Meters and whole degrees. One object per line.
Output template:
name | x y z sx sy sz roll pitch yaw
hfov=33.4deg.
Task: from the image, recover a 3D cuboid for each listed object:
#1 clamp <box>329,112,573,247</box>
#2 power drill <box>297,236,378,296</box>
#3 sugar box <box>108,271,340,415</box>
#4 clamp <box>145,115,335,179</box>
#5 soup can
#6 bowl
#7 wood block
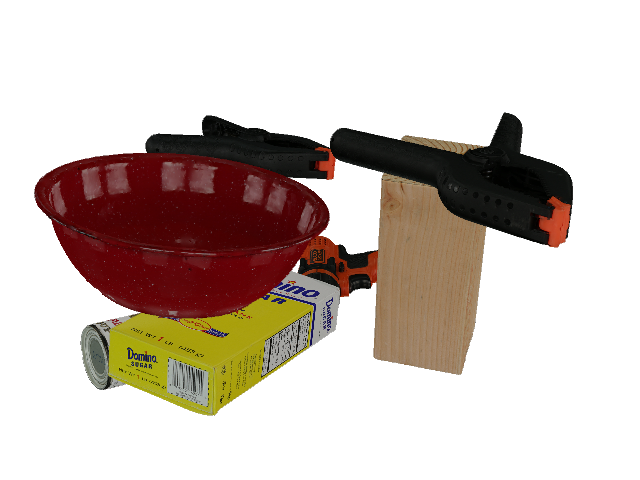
clamp | 0.106 -0.048 0.769 0.164 0.036 0.210 -6 25 -14
power drill | 0.064 0.046 1.234 0.187 0.057 0.184 -2 29 1
sugar box | -0.067 0.066 0.803 0.093 0.048 0.175 17 27 25
clamp | -0.072 -0.083 0.985 0.172 0.039 0.120 13 27 29
soup can | -0.183 0.108 1.081 0.102 0.068 0.069 -11 6 -34
bowl | -0.078 0.000 0.597 0.162 0.055 0.162 7 20 -3
wood block | 0.107 0.015 1.021 0.091 0.206 0.090 10 34 14
